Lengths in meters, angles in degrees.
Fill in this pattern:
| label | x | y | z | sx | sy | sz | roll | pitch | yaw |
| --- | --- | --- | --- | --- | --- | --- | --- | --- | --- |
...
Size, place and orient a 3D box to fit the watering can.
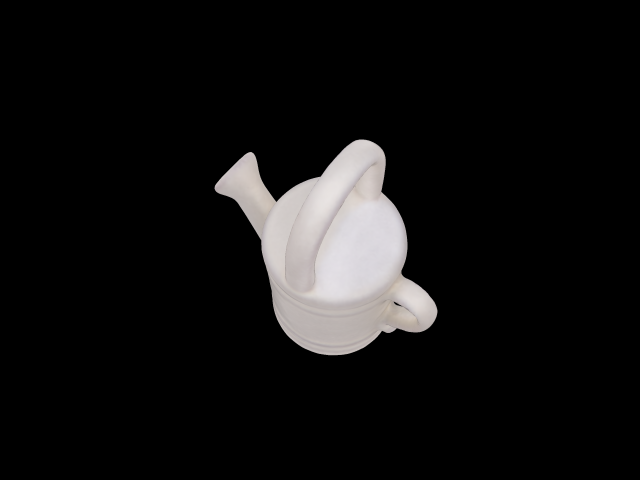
| label | x | y | z | sx | sy | sz | roll | pitch | yaw |
| --- | --- | --- | --- | --- | --- | --- | --- | --- | --- |
| watering can | 0.002 | 0.003 | 0.399 | 0.172 | 0.194 | 0.101 | 13 | 63 | 7 |
